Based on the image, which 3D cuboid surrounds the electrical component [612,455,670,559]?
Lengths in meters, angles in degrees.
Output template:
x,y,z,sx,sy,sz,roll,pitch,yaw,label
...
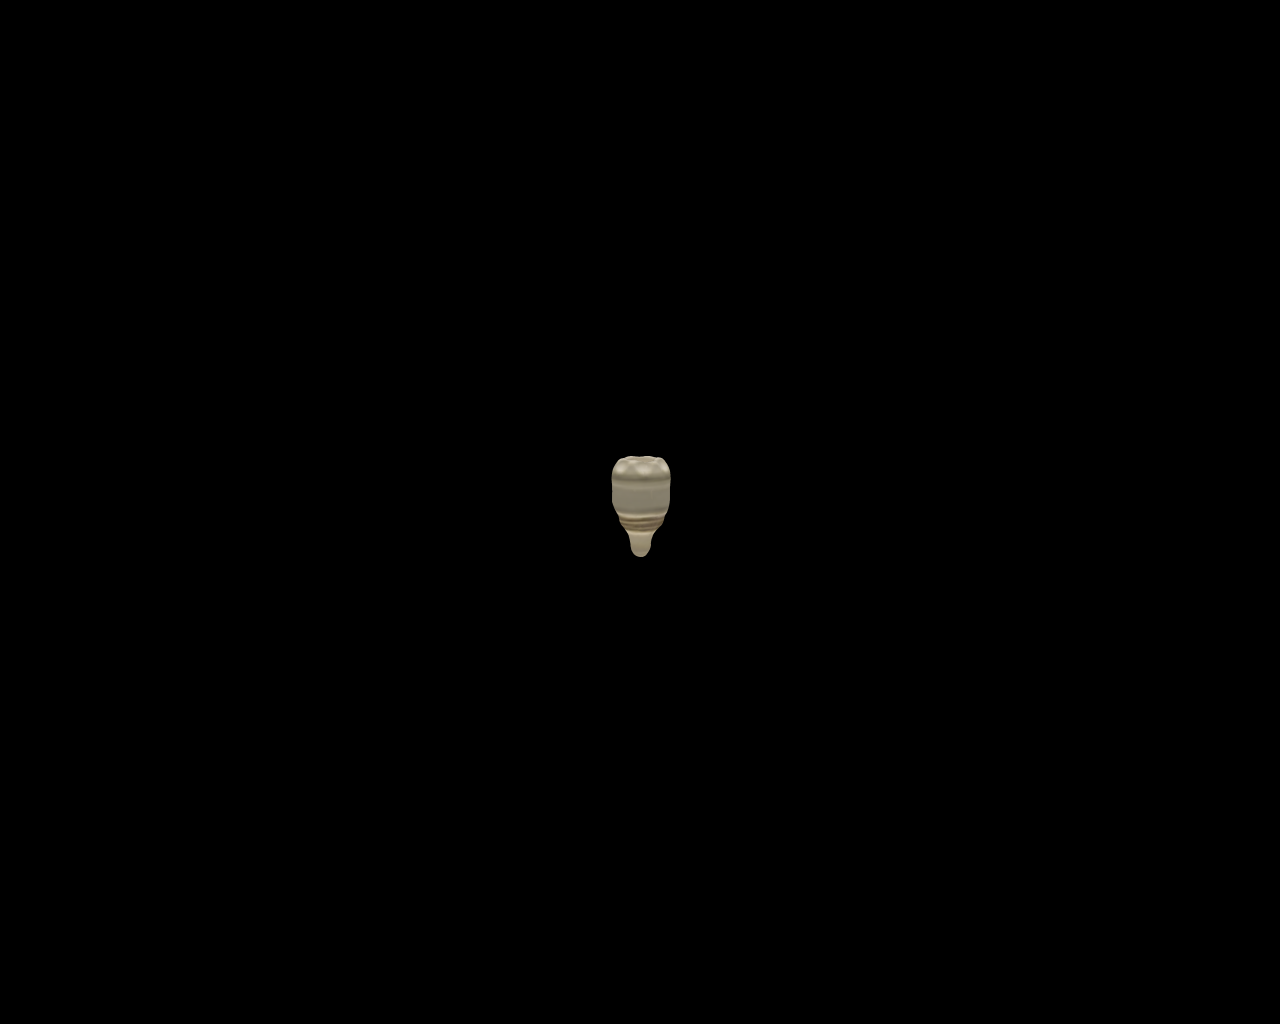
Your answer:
x,y,z,sx,sy,sz,roll,pitch,yaw,label
0.001,-0.003,0.650,0.035,0.061,0.035,0,9,0,electrical component
